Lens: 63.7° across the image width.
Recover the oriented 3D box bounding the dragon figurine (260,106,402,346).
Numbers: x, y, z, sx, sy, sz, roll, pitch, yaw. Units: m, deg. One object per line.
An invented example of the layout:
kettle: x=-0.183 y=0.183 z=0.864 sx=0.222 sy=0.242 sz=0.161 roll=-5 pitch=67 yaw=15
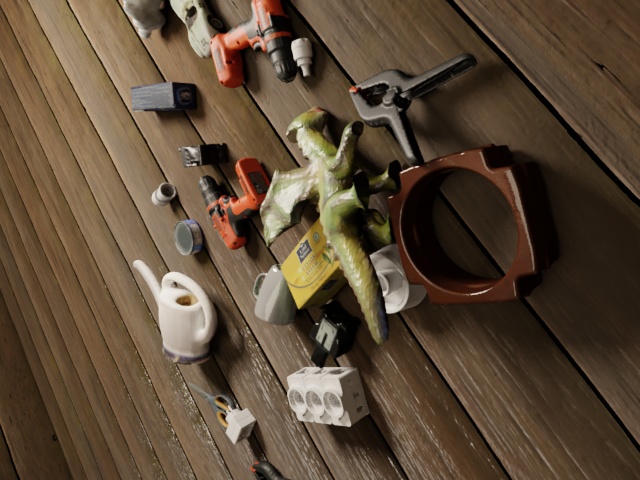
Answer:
dragon figurine: x=0.003 y=-0.042 z=0.826 sx=0.241 sy=0.121 sz=0.416 roll=-11 pitch=69 yaw=39

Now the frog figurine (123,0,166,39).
frog figurine: x=-0.399 y=-0.545 z=1.161 sx=0.157 sy=0.122 sz=0.140 roll=-37 pitch=41 yaw=53

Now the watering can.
watering can: x=-0.367 y=0.180 z=1.304 sx=0.350 sy=0.105 sz=0.221 roll=17 pitch=113 yaw=41
